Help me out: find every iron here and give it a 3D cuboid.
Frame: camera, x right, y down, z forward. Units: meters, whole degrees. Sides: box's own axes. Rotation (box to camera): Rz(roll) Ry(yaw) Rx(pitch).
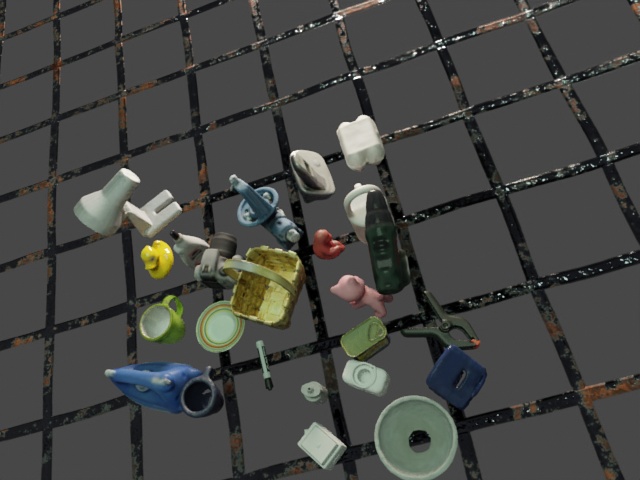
[{"bbox_3d":[-0.421,0.335,1.359,0.257,0.142,0.119,3,67,18],"label":"iron"}]

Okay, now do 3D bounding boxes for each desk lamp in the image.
[{"bbox_3d":[-0.518,-0.091,1.541,0.203,0.214,0.117,-41,61,-4],"label":"desk lamp"}]

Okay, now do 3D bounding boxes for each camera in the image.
[{"bbox_3d":[-0.243,0.049,1.459,0.143,0.101,0.137,1,67,17],"label":"camera"}]

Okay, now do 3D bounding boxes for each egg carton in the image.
[{"bbox_3d":[0.108,-0.256,1.510,0.107,0.069,0.150,-21,62,7],"label":"egg carton"}]

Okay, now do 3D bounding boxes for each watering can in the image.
[{"bbox_3d":[0.118,-0.064,1.349,0.101,0.194,0.172,-43,62,-5],"label":"watering can"}]

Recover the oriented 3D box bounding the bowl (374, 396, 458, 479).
[{"bbox_3d":[0.199,0.410,1.176,0.167,0.075,0.167,-6,65,14],"label":"bowl"}]

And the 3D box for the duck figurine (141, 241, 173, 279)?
[{"bbox_3d":[-0.443,0.044,1.530,0.077,0.086,0.104,-8,64,13],"label":"duck figurine"}]

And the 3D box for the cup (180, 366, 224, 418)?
[{"bbox_3d":[-0.260,0.357,1.327,0.091,0.095,0.118,7,69,20],"label":"cup"}]

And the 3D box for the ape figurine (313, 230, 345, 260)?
[{"bbox_3d":[0.013,0.005,1.407,0.076,0.092,0.077,-23,62,6],"label":"ape figurine"}]

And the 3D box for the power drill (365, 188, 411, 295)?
[{"bbox_3d":[0.149,0.026,1.290,0.075,0.209,0.229,-12,63,12],"label":"power drill"}]

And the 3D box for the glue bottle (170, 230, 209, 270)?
[{"bbox_3d":[-0.338,0.017,1.461,0.037,0.173,0.078,36,80,27],"label":"glue bottle"}]

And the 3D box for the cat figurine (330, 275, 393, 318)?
[{"bbox_3d":[0.095,0.121,1.315,0.127,0.118,0.067,14,71,22],"label":"cat figurine"}]

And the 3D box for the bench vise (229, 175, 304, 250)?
[{"bbox_3d":[-0.130,-0.080,1.416,0.206,0.220,0.121,19,73,24],"label":"bench vise"}]

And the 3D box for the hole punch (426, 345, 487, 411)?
[{"bbox_3d":[0.287,0.287,1.196,0.100,0.091,0.109,31,78,26],"label":"hole punch"}]

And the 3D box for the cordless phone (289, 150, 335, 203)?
[{"bbox_3d":[-0.036,-0.189,1.457,0.094,0.185,0.147,-25,62,5],"label":"cordless phone"}]
